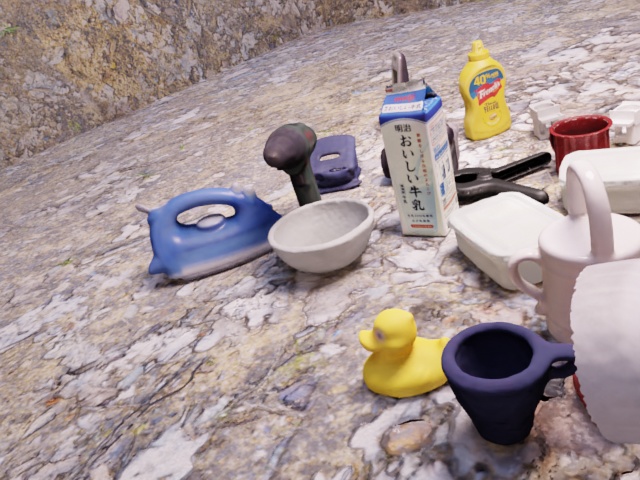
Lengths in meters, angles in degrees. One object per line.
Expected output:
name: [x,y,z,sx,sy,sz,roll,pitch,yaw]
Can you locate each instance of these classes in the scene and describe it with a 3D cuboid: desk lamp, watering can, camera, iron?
desk lamp: [0.274,0.113,0.361,0.202,0.214,0.118,5,34,36]
watering can: [0.283,0.008,0.581,0.173,0.194,0.100,-19,27,-5]
camera: [0.189,-0.170,1.082,0.136,0.101,0.143,-5,29,23]
iron: [-0.180,-0.032,0.983,0.258,0.142,0.118,-18,27,-2]

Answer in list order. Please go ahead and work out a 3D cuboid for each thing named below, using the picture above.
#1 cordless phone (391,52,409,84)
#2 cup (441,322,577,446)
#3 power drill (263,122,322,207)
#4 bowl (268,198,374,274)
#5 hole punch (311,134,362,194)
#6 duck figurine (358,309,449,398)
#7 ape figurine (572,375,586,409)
cordless phone: [0.193,-0.316,1.266,0.094,0.185,0.147,-20,27,-7]
cup: [0.174,0.133,0.513,0.117,0.095,0.091,-9,27,14]
power drill: [-0.031,-0.094,0.942,0.075,0.209,0.229,-11,27,11]
bowl: [0.008,0.003,0.882,0.167,0.075,0.167,-13,27,7]
hole punch: [0.027,-0.155,1.157,0.108,0.091,0.101,-9,28,16]
duck figurine: [0.090,0.112,0.612,0.104,0.086,0.077,-10,27,13]
ape figurine: [0.263,0.111,0.507,0.078,0.092,0.076,-26,28,-17]
